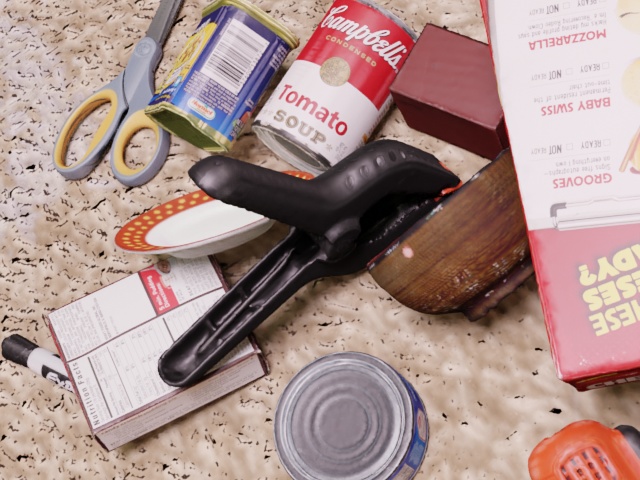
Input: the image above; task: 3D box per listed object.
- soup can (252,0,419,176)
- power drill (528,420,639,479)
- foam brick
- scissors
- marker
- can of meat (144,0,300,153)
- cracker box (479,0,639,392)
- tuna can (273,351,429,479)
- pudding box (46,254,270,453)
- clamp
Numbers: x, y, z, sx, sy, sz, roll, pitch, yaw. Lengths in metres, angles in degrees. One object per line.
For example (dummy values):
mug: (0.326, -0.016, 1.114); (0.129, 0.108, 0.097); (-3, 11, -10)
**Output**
soup can: (0.011, -0.095, 0.676); (0.069, 0.068, 0.102); (29, 82, 28)
power drill: (0.218, 0.134, 0.495); (0.187, 0.057, 0.184); (-31, 74, -3)
foam brick: (0.091, -0.089, 0.652); (0.078, 0.053, 0.051); (27, 79, 27)
scissors: (-0.114, -0.120, 0.762); (0.096, 0.016, 0.201); (33, 83, 27)
marker: (-0.161, 0.089, 0.692); (0.121, 0.020, 0.020); (21, 77, 26)
can of meat: (-0.067, -0.105, 0.694); (0.057, 0.102, 0.084); (33, 84, -17)
cracker box: (0.173, -0.050, 0.499); (0.164, 0.072, 0.214); (-14, 72, 18)
tuna can: (0.017, 0.108, 0.610); (0.086, 0.033, 0.086); (-7, 67, 17)
pudding box: (-0.100, 0.064, 0.656); (0.113, 0.039, 0.090); (-26, 62, -6)
clamp: (-0.004, 0.001, 0.610); (0.209, 0.165, 0.036); (-19, 54, -39)
